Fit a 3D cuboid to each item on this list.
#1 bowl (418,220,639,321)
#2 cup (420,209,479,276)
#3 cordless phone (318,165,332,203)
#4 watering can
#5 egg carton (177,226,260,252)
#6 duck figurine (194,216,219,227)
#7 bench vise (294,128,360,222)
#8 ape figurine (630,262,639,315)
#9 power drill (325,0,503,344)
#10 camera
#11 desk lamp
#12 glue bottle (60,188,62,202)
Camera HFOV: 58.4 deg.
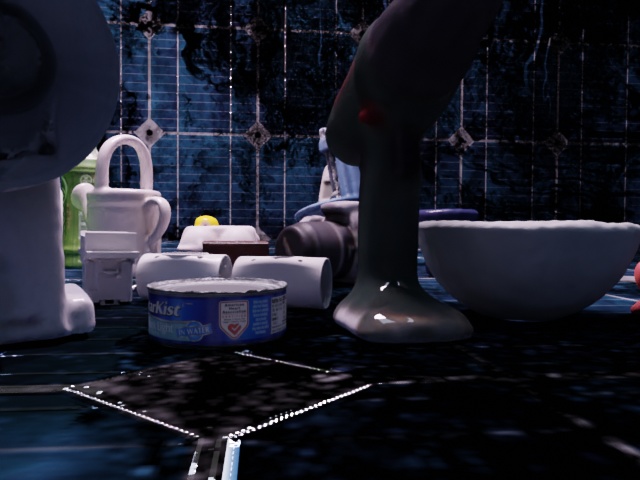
[{"bbox_3d":[0.157,0.022,0.447,0.167,0.075,0.167,0,1,0],"label":"bowl"},{"bbox_3d":[0.172,0.004,0.815,0.092,0.095,0.117,0,1,-12],"label":"cup"},{"bbox_3d":[0.045,-0.046,0.993,0.094,0.185,0.147,-1,2,-45],"label":"cordless phone"},{"bbox_3d":[-0.278,-0.049,0.795,0.172,0.194,0.101,1,2,9],"label":"watering can"},{"bbox_3d":[-0.135,0.015,0.791,0.107,0.069,0.150,0,1,-6],"label":"egg carton"},{"bbox_3d":[-0.188,0.002,0.971,0.077,0.086,0.105,1,2,34],"label":"duck figurine"},{"bbox_3d":[0.054,-0.060,0.844,0.206,0.220,0.122,1,2,28],"label":"bench vise"},{"bbox_3d":[0.285,0.015,0.441,0.076,0.092,0.078,1,2,11],"label":"ape figurine"},{"bbox_3d":[0.054,-0.043,0.376,0.076,0.208,0.229,0,1,-13],"label":"power drill"},{"bbox_3d":[0.006,0.002,0.696,0.137,0.101,0.142,-1,2,-40],"label":"camera"},{"bbox_3d":[-0.192,-0.047,0.337,0.118,0.213,0.202,0,2,-28],"label":"desk lamp"},{"bbox_3d":[-0.452,-0.043,0.968,0.077,0.173,0.037,2,2,40],"label":"glue bottle"}]
